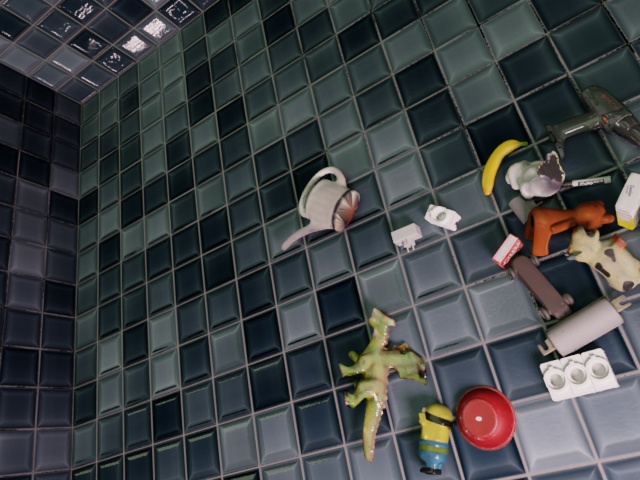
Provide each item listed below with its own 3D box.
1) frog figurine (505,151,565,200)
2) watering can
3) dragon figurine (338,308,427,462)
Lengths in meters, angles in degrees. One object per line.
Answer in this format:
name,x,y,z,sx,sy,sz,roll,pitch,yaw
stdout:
frog figurine,0.599,-0.171,1.457,0.122,0.140,0.157,35,-27,-13
watering can,0.005,-0.091,1.805,0.226,0.348,0.103,24,-3,37
dragon figurine,0.194,0.404,1.506,0.241,0.418,0.120,-22,-27,17
